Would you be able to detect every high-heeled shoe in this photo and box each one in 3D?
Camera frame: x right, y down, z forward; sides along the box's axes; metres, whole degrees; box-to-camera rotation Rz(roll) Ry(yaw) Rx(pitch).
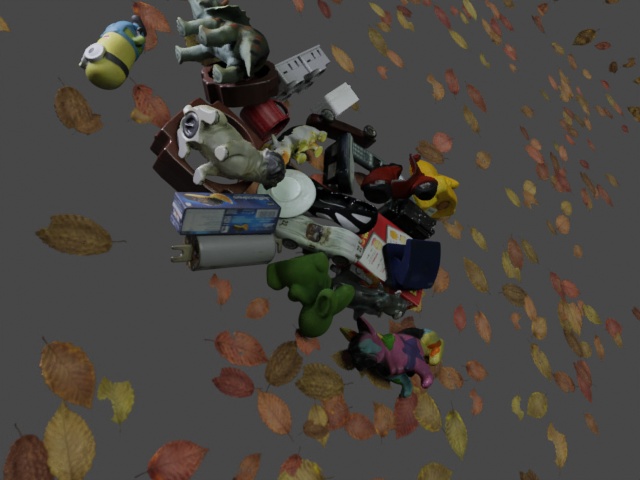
[{"bbox_3d":[0.017,-0.103,1.205,0.248,0.145,0.086,48,46,-3],"label":"high-heeled shoe"}]

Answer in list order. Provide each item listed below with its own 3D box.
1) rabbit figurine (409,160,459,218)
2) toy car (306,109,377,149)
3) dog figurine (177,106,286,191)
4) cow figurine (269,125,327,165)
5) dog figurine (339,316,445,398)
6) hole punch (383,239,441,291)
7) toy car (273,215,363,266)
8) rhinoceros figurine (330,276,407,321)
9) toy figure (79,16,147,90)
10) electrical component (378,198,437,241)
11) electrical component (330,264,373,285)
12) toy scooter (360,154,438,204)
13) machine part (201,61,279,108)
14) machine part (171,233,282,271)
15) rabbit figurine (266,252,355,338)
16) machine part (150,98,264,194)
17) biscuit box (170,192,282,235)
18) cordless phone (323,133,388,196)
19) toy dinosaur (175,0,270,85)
[{"bbox_3d":[0.314,-0.153,1.485,0.162,0.122,0.173,8,44,-37],"label":"rabbit figurine"},{"bbox_3d":[0.053,-0.276,1.362,0.202,0.089,0.053,11,57,-33],"label":"toy car"},{"bbox_3d":[-0.165,-0.181,1.045,0.190,0.121,0.172,-4,73,-53],"label":"dog figurine"},{"bbox_3d":[-0.069,-0.224,1.252,0.098,0.068,0.167,33,39,25],"label":"cow figurine"},{"bbox_3d":[0.153,0.228,1.171,0.219,0.108,0.191,40,50,-11],"label":"dog figurine"},{"bbox_3d":[0.217,0.055,1.225,0.142,0.092,0.116,6,71,-40],"label":"hole punch"},{"bbox_3d":[-0.002,-0.004,1.171,0.202,0.056,0.073,18,51,-1],"label":"toy car"},{"bbox_3d":[0.100,0.126,1.179,0.190,0.112,0.073,20,55,-19],"label":"rhinoceros figurine"},{"bbox_3d":[-0.404,-0.376,1.077,0.089,0.082,0.180,34,49,-15],"label":"toy figure"},{"bbox_3d":[0.204,-0.041,1.339,0.134,0.115,0.058,34,47,-19],"label":"electrical component"},{"bbox_3d":[0.069,0.078,1.210,0.094,0.063,0.021,35,52,-16],"label":"electrical component"},{"bbox_3d":[0.192,-0.154,1.298,0.184,0.075,0.135,0,55,13],"label":"toy scooter"},{"bbox_3d":[-0.175,-0.347,1.186,0.179,0.056,0.179,-2,37,1],"label":"machine part"},{"bbox_3d":[-0.175,0.015,1.050,0.243,0.079,0.079,-5,71,-37],"label":"machine part"},{"bbox_3d":[-0.007,0.112,1.095,0.121,0.159,0.170,-13,91,-50],"label":"rabbit figurine"},{"bbox_3d":[-0.226,-0.172,1.103,0.201,0.087,0.201,43,49,-13],"label":"machine part"},{"bbox_3d":[-0.176,-0.051,1.021,0.202,0.059,0.063,-2,33,-36],"label":"biscuit box"},{"bbox_3d":[0.103,-0.170,1.354,0.184,0.089,0.146,22,56,-32],"label":"cordless phone"},{"bbox_3d":[-0.184,-0.420,1.150,0.192,0.131,0.405,-26,50,-28],"label":"toy dinosaur"}]
